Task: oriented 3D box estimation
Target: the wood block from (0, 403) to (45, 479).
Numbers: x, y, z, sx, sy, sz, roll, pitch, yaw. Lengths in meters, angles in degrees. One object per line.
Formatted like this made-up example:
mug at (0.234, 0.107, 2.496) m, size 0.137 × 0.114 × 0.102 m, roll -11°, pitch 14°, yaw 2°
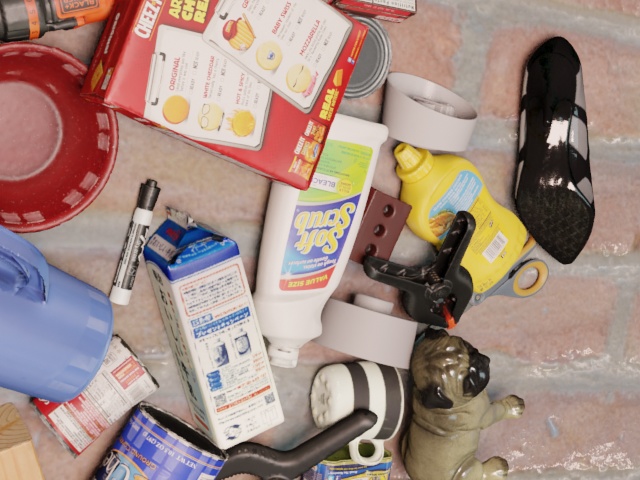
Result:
wood block at (-0.287, 0.269, 0.973) m, size 0.090 × 0.090 × 0.206 m, roll -19°, pitch 112°, yaw -23°

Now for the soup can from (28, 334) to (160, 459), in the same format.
soup can at (-0.209, 0.145, 0.994) m, size 0.102 × 0.069 × 0.068 m, roll -39°, pitch 118°, yaw -15°

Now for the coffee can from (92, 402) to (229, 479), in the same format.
coffee can at (-0.167, 0.242, 1.023) m, size 0.102 × 0.103 × 0.140 m, roll 34°, pitch 86°, yaw -31°

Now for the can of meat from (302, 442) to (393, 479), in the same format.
can of meat at (0.027, 0.270, 1.165) m, size 0.101 × 0.058 × 0.084 m, roll 3°, pitch 100°, yaw -29°

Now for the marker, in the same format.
marker at (-0.173, 0.002, 1.004) m, size 0.020 × 0.020 × 0.121 m, roll 13°, pitch 97°, yaw -31°

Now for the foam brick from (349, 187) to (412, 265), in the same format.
foam brick at (0.049, -0.015, 1.103) m, size 0.052 × 0.051 × 0.078 m, roll 23°, pitch 92°, yaw -31°

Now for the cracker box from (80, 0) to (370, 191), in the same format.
cracker box at (-0.079, -0.157, 0.930) m, size 0.213 × 0.072 × 0.164 m, roll 22°, pitch 87°, yaw -34°

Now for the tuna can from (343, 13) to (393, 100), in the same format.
tuna can at (0.027, -0.183, 1.056) m, size 0.086 × 0.034 × 0.086 m, roll -8°, pitch 107°, yaw -27°

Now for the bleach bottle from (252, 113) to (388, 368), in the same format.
bleach bottle at (-0.007, 0.001, 1.051) m, size 0.102 × 0.068 × 0.251 m, roll 10°, pitch 92°, yaw -24°

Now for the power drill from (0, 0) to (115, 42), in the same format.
power drill at (-0.244, -0.260, 0.875) m, size 0.184 × 0.057 × 0.188 m, roll -18°, pitch 114°, yaw -26°

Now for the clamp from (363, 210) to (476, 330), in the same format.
clamp at (0.125, 0.036, 1.109) m, size 0.120 × 0.039 × 0.171 m, roll -27°, pitch 145°, yaw 11°

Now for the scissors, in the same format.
scissors at (0.194, 0.070, 1.226) m, size 0.201 × 0.016 × 0.096 m, roll -51°, pitch 120°, yaw -8°

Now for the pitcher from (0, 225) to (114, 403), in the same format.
pitcher at (-0.290, 0.046, 0.882) m, size 0.242 × 0.149 × 0.145 m, roll 28°, pitch 89°, yaw -35°

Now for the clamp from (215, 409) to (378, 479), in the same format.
clamp at (-0.038, 0.240, 1.088) m, size 0.210 × 0.036 × 0.165 m, roll 6°, pitch 108°, yaw -6°

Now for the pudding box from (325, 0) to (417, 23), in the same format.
pudding box at (0.047, -0.271, 1.022) m, size 0.089 × 0.039 × 0.113 m, roll 5°, pitch 83°, yaw -31°

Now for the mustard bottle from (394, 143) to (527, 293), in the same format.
mustard bottle at (0.140, -0.035, 1.143) m, size 0.096 × 0.058 × 0.191 m, roll -50°, pitch 121°, yaw -10°

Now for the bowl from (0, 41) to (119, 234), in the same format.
bowl at (-0.257, -0.090, 0.912) m, size 0.161 × 0.055 × 0.162 m, roll -8°, pitch 107°, yaw -27°
